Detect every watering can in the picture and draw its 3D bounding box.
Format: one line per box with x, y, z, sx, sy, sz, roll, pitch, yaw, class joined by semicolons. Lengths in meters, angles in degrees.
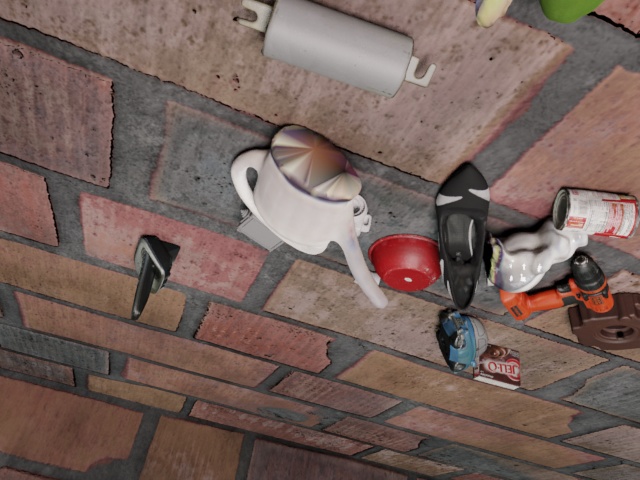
0.002;-0.041;0.821;0.349;0.106;0.219;37;144;6;watering can

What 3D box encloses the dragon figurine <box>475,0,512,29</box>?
0.271;-0.326;0.326;0.243;0.125;0.400;9;128;-3;dragon figurine

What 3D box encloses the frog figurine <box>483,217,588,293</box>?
0.360;0.025;0.865;0.159;0.123;0.137;-3;177;5;frog figurine
